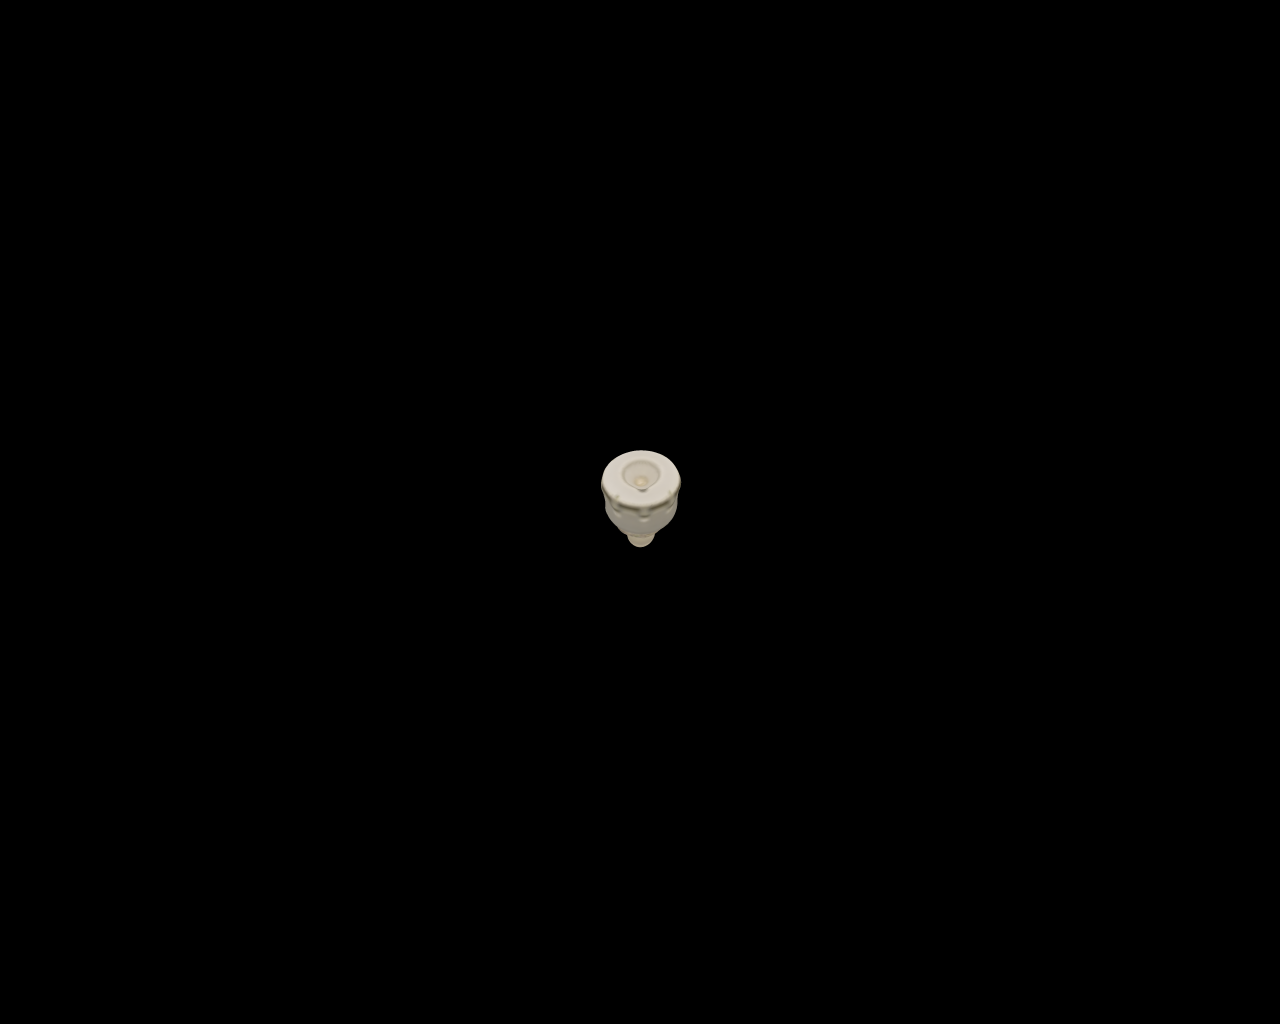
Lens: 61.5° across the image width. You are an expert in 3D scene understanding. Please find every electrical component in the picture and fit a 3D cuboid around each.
[{"bbox_3d":[0.001,-0.003,0.650,0.048,0.048,0.062,0,-42,0],"label":"electrical component"}]
